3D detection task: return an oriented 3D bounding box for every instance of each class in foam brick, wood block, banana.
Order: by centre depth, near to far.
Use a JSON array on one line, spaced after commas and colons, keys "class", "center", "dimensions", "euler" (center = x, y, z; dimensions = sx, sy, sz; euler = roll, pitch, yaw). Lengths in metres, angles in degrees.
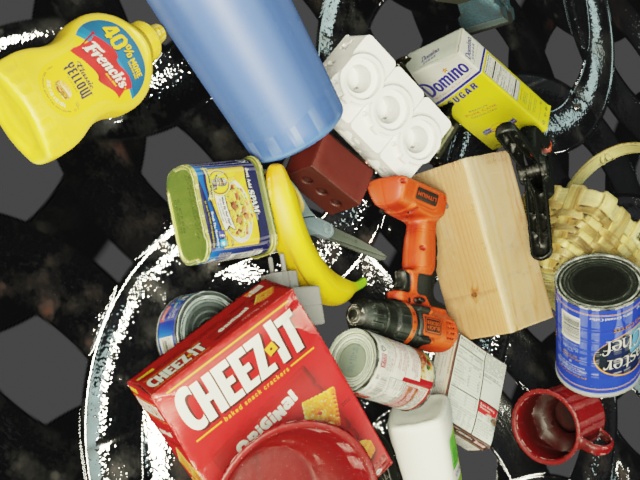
[{"class": "banana", "center": [-0.014, 0.010, 1.104], "dimensions": [0.197, 0.037, 0.069], "euler": [55, 40, -38]}, {"class": "foam brick", "center": [0.009, -0.072, 1.153], "dimensions": [0.078, 0.053, 0.051], "euler": [37, 57, -28]}, {"class": "wood block", "center": [0.192, 0.007, 1.270], "dimensions": [0.090, 0.091, 0.206], "euler": [-13, 88, -43]}]

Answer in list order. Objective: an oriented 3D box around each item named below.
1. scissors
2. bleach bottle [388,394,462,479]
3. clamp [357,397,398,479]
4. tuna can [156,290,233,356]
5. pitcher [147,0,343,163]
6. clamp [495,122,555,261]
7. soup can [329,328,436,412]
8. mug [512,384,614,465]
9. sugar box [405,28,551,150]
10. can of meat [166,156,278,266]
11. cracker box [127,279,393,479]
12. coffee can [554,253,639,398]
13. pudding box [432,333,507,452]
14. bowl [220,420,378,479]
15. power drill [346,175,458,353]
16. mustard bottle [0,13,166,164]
[{"class": "scissors", "center": [-0.008, 0.001, 1.144], "dimensions": [0.201, 0.016, 0.096], "euler": [40, 58, -29]}, {"class": "bleach bottle", "center": [0.133, 0.301, 1.149], "dimensions": [0.102, 0.068, 0.251], "euler": [-48, 126, -76]}, {"class": "clamp", "center": [0.036, 0.201, 1.114], "dimensions": [0.171, 0.039, 0.120], "euler": [55, 47, -22]}, {"class": "tuna can", "center": [-0.111, 0.091, 1.014], "dimensions": [0.085, 0.034, 0.086], "euler": [13, 71, -39]}, {"class": "pitcher", "center": [-0.073, -0.209, 1.070], "dimensions": [0.149, 0.145, 0.243], "euler": [-35, 109, -12]}, {"class": "clamp", "center": [0.250, -0.090, 1.266], "dimensions": [0.209, 0.036, 0.164], "euler": [-61, 134, -59]}, {"class": "soup can", "center": [0.063, 0.134, 1.096], "dimensions": [0.102, 0.069, 0.068], "euler": [24, 63, -45]}, {"class": "mug", "center": [0.304, 0.225, 1.301], "dimensions": [0.081, 0.117, 0.093], "euler": [-8, 117, -48]}, {"class": "sugar box", "center": [0.196, -0.183, 1.323], "dimensions": [0.176, 0.094, 0.048], "euler": [30, 58, -32]}, {"class": "can of meat", "center": [-0.097, -0.028, 1.044], "dimensions": [0.083, 0.058, 0.102], "euler": [-9, 84, -41]}, {"class": "cracker box", "center": [-0.048, 0.171, 0.982], "dimensions": [0.164, 0.072, 0.213], "euler": [-37, 111, -22]}, {"class": "coffee can", "center": [0.330, 0.102, 1.264], "dimensions": [0.102, 0.103, 0.140], "euler": [-46, 139, -39]}, {"class": "pudding box", "center": [0.168, 0.176, 1.239], "dimensions": [0.090, 0.039, 0.113], "euler": [34, 56, -29]}, {"class": "bowl", "center": [-0.031, 0.229, 0.923], "dimensions": [0.161, 0.055, 0.162], "euler": [-3, 96, -27]}, {"class": "power drill", "center": [0.089, 0.028, 1.180], "dimensions": [0.184, 0.057, 0.187], "euler": [18, 69, -52]}, {"class": "mustard bottle", "center": [-0.209, -0.153, 0.976], "dimensions": [0.191, 0.058, 0.096], "euler": [-43, 108, -41]}]
